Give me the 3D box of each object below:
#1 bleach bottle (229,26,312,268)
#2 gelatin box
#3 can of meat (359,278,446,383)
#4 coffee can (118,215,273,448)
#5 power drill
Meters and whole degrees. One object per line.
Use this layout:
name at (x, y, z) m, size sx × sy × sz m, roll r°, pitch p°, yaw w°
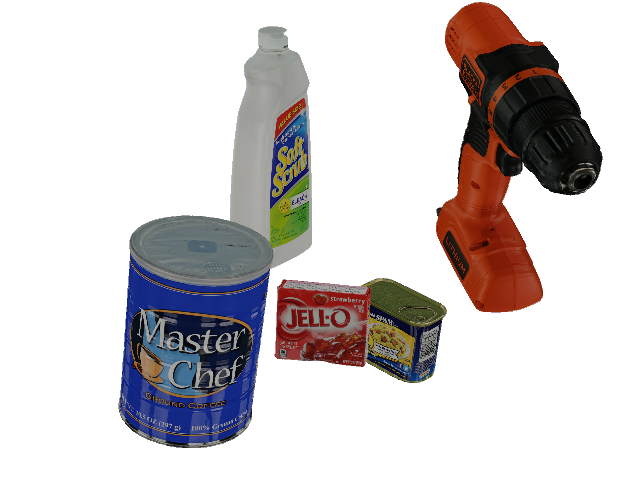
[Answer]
bleach bottle at (-0.055, -0.100, 1.141) m, size 0.068 × 0.251 × 0.102 m, roll 20°, pitch 32°, yaw 36°
gelatin box at (0.002, 0.079, 1.023) m, size 0.089 × 0.073 × 0.030 m, roll 5°, pitch 15°, yaw 9°
can of meat at (0.088, 0.103, 1.206) m, size 0.102 × 0.084 × 0.057 m, roll 26°, pitch 33°, yaw 35°
coffee can at (-0.093, 0.066, 0.787) m, size 0.102 × 0.140 × 0.103 m, roll 7°, pitch 24°, yaw -3°
power drill at (0.128, -0.042, 0.719) m, size 0.057 × 0.188 × 0.184 m, roll -7°, pitch 42°, yaw -10°
